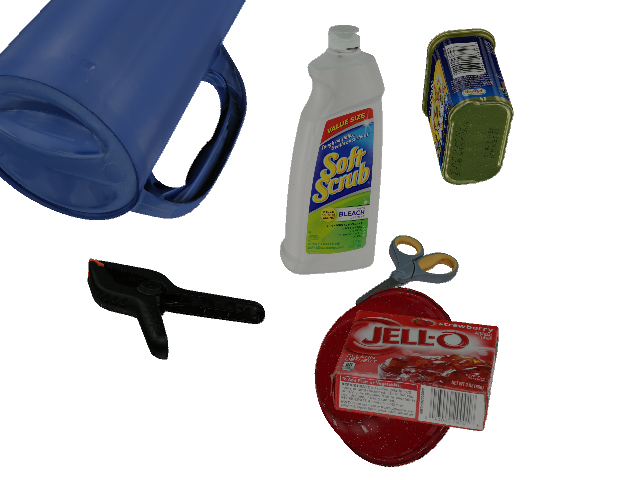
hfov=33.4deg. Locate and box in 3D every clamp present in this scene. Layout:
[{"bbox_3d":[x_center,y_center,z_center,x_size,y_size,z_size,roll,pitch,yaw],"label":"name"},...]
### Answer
[{"bbox_3d":[-0.188,0.069,1.173,0.210,0.036,0.164,19,21,26],"label":"clamp"}]

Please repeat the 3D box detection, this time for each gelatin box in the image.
[{"bbox_3d":[0.057,0.074,0.627,0.089,0.030,0.073,7,27,12],"label":"gelatin box"}]

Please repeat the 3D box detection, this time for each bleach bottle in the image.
[{"bbox_3d":[0.012,-0.091,1.080,0.102,0.251,0.068,-5,28,-12],"label":"bleach bottle"}]

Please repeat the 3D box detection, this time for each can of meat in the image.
[{"bbox_3d":[0.121,-0.109,0.883,0.057,0.084,0.102,-5,-39,-3],"label":"can of meat"}]

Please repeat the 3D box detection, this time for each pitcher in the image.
[{"bbox_3d":[-0.132,-0.136,0.778,0.145,0.242,0.149,5,-41,27],"label":"pitcher"}]

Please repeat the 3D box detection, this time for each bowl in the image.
[{"bbox_3d":[0.047,0.118,0.946,0.162,0.162,0.055,0,-10,44],"label":"bowl"}]

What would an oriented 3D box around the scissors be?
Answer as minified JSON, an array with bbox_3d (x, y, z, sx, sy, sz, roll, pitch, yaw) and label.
[{"bbox_3d":[0.084,0.032,1.265,0.201,0.016,0.096,-10,40,-43],"label":"scissors"}]
